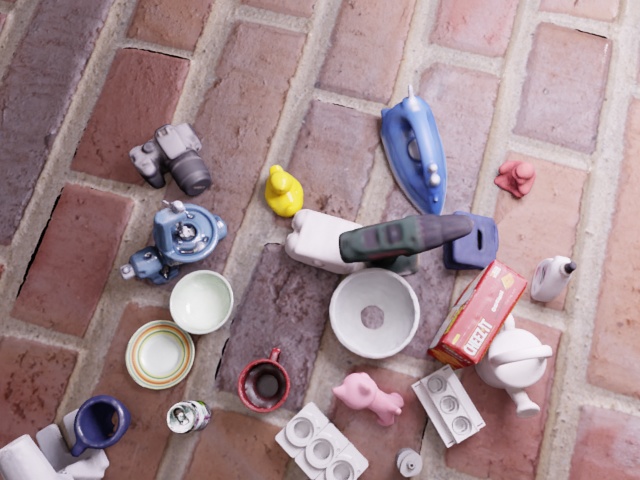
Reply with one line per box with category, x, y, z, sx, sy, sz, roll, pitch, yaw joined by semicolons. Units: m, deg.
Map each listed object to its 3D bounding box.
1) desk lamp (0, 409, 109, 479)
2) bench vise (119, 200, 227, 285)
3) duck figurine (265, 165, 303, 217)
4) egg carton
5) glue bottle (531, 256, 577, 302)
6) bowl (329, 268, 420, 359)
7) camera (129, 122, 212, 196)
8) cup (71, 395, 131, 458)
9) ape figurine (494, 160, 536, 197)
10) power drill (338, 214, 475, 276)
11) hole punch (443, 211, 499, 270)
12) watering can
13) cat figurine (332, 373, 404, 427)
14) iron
desk lamp;-0.448;0.401;0.960;0.118;0.213;0.203;-31;76;-6
bench vise;-0.274;0.010;1.054;0.121;0.220;0.207;37;80;11
duck figurine;-0.075;-0.101;1.145;0.077;0.086;0.104;-20;75;-3
egg carton;0.010;0.004;1.122;0.150;0.069;0.107;16;76;6
glue bottle;0.428;0.063;1.037;0.037;0.173;0.078;12;76;6
bowl;0.101;0.140;1.080;0.167;0.075;0.167;-1;75;2
camera;-0.294;-0.154;1.160;0.143;0.101;0.136;-33;76;-6
cup;-0.390;0.339;1.036;0.091;0.095;0.118;36;79;11
ape figurine;0.395;-0.128;1.130;0.076;0.092;0.078;-14;75;-1
power drill;0.148;0.009;1.043;0.229;0.208;0.075;-9;75;0
hole punch;0.294;0.001;1.101;0.101;0.091;0.109;2;75;3
watering can;0.340;0.212;0.989;0.101;0.194;0.173;-28;76;-5
cat figurine;0.088;0.280;1.021;0.127;0.118;0.067;27;78;9
iron;0.201;-0.171;1.124;0.118;0.141;0.258;-15;75;-2
